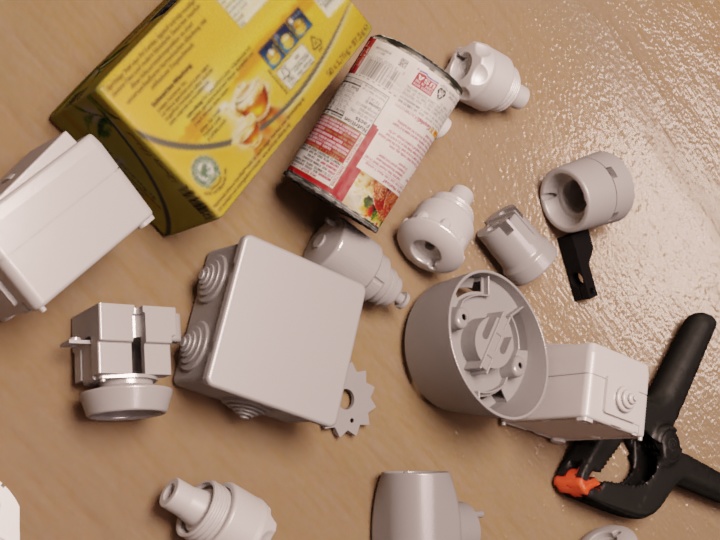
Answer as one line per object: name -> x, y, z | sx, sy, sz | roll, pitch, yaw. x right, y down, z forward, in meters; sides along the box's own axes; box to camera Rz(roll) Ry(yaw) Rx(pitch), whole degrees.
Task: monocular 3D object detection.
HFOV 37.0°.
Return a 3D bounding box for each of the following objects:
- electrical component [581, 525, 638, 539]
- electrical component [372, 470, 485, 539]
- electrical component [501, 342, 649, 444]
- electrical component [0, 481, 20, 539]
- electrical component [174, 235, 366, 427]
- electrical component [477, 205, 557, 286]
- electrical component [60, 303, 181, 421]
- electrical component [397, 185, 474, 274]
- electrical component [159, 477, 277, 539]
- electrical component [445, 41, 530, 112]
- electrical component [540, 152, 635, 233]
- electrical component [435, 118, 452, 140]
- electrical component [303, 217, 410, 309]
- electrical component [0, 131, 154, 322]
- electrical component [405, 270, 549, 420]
electrical component -> 0.187, 0.221, 0.784 | 0.048, 0.048, 0.062 | -41, 115, -34
electrical component -> 0.050, 0.167, 0.687 | 0.079, 0.043, 0.077 | 6, 80, -36
electrical component -> 0.154, 0.083, 0.745 | 0.062, 0.096, 0.061 | 22, 69, -32
electrical component -> -0.200, 0.127, 0.499 | 0.080, 0.051, 0.080 | 6, 79, -36
electrical component -> -0.053, 0.038, 0.625 | 0.100, 0.048, 0.099 | 24, 69, -32
electrical component -> 0.111, -0.018, 0.765 | 0.046, 0.040, 0.040 | 48, 58, -14
electrical component -> -0.125, 0.050, 0.572 | 0.066, 0.048, 0.055 | 6, 72, -37
electrical component -> 0.057, -0.032, 0.723 | 0.048, 0.048, 0.062 | 50, 50, -20
electrical component -> -0.081, 0.136, 0.593 | 0.062, 0.043, 0.043 | 37, 63, -26
electrical component -> 0.094, -0.133, 0.766 | 0.062, 0.043, 0.043 | 19, 72, -35
electrical component -> 0.169, -0.057, 0.805 | 0.047, 0.055, 0.055 | -18, 94, -34
electrical component -> 0.035, -0.113, 0.718 | 0.062, 0.043, 0.043 | 42, 61, -26
electrical component -> 0.000, 0.000, 0.676 | 0.078, 0.040, 0.040 | 36, 63, -27
electrical component -> -0.165, -0.020, 0.540 | 0.096, 0.062, 0.061 | -46, 110, -32
electrical component -> 0.080, 0.050, 0.714 | 0.099, 0.064, 0.099 | 6, 79, -36
